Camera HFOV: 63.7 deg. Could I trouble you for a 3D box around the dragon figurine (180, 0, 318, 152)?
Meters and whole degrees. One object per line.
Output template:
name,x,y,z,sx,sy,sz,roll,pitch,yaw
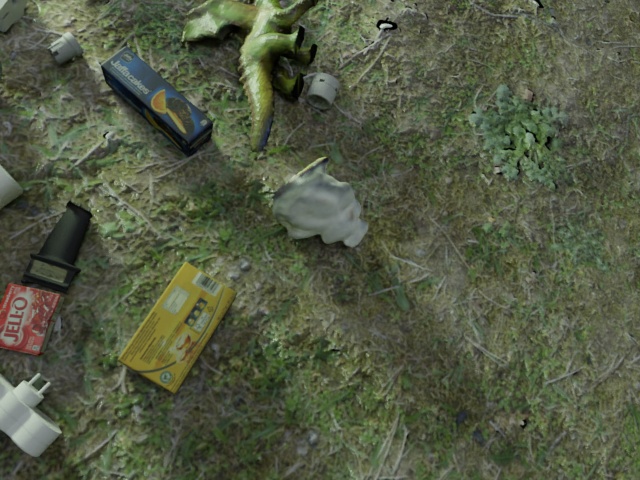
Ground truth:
dragon figurine,-0.142,-0.363,0.959,0.243,0.120,0.418,17,66,9

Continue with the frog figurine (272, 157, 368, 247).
frog figurine,0.003,-0.044,0.868,0.137,0.123,0.159,-35,93,11
